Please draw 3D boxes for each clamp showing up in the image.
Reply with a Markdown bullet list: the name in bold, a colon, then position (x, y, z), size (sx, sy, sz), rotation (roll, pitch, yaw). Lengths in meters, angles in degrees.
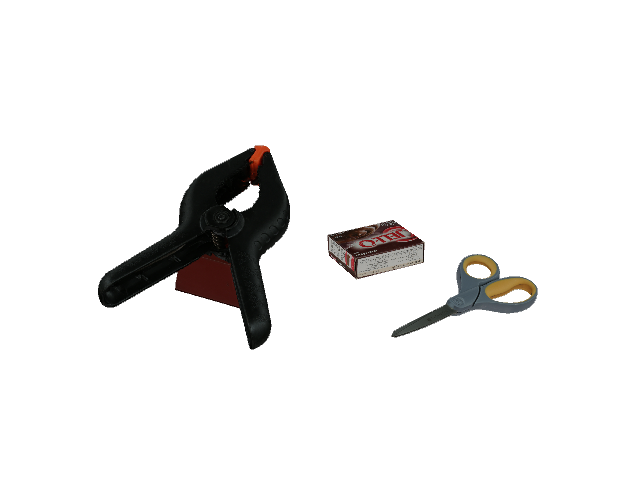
- **clamp**: position (-0.080, -0.002, 0.749), size (0.120, 0.171, 0.039), rotation (12, -43, 1)

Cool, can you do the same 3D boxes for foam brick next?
- **foam brick**: position (-0.111, 0.030, 1.146), size (0.078, 0.051, 0.053), rotation (16, 30, 1)

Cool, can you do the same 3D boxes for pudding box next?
- **pudding box**: position (0.079, 0.012, 1.522), size (0.113, 0.039, 0.090), rotation (-15, 27, -21)

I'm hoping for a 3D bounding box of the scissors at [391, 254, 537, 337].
- **scissors**: position (0.135, 0.054, 1.103), size (0.201, 0.016, 0.096), rotation (-7, 40, -29)
